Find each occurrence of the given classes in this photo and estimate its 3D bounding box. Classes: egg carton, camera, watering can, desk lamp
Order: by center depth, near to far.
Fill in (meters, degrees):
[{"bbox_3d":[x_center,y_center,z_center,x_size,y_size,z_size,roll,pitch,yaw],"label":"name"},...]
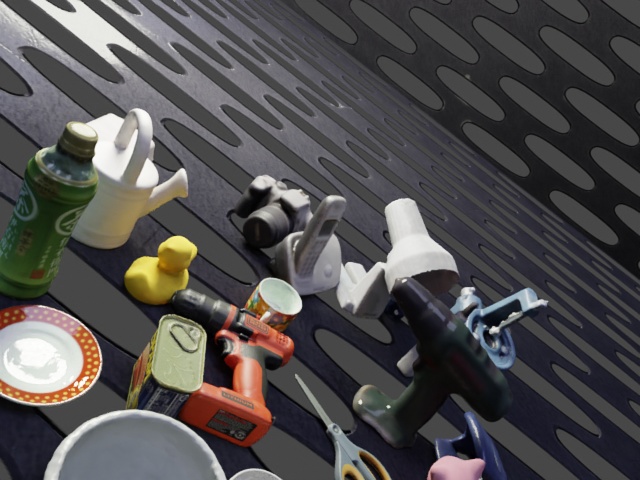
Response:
[{"bbox_3d":[-0.266,-0.090,0.779,0.173,0.194,0.100,-5,48,-53],"label":"watering can"},{"bbox_3d":[-0.334,-0.141,0.915,0.107,0.069,0.150,34,27,-6],"label":"egg carton"},{"bbox_3d":[0.122,0.046,1.006,0.118,0.213,0.202,13,35,-38],"label":"desk lamp"},{"bbox_3d":[-0.087,-0.048,1.028,0.143,0.100,0.137,41,27,7],"label":"camera"}]

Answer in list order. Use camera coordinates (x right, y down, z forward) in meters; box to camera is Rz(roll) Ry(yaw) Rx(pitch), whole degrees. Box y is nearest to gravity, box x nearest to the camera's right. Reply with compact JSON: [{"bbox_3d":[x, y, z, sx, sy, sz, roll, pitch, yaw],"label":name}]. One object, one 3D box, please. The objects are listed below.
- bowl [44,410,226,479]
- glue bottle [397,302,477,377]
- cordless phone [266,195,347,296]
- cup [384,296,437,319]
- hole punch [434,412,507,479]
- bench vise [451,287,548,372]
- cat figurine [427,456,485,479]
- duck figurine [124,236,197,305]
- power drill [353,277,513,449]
[{"bbox_3d":[-0.169,0.242,0.510,0.168,0.074,0.167,28,28,-17],"label":"bowl"},{"bbox_3d":[0.205,0.164,0.964,0.078,0.173,0.037,-4,48,-52],"label":"glue bottle"},{"bbox_3d":[0.009,0.003,0.969,0.094,0.185,0.148,48,29,21],"label":"cordless phone"},{"bbox_3d":[0.155,0.108,1.078,0.091,0.095,0.118,44,28,14],"label":"cup"},{"bbox_3d":[0.235,0.323,0.843,0.101,0.091,0.108,27,29,-18],"label":"hole punch"},{"bbox_3d":[0.309,0.145,1.065,0.122,0.219,0.207,15,35,-37],"label":"bench vise"},{"bbox_3d":[0.180,0.332,0.735,0.128,0.117,0.067,37,27,1],"label":"cat figurine"},{"bbox_3d":[-0.208,0.034,0.775,0.077,0.086,0.105,43,28,11],"label":"duck figurine"},{"bbox_3d":[0.143,0.190,0.812,0.229,0.208,0.076,39,27,5],"label":"power drill"}]
